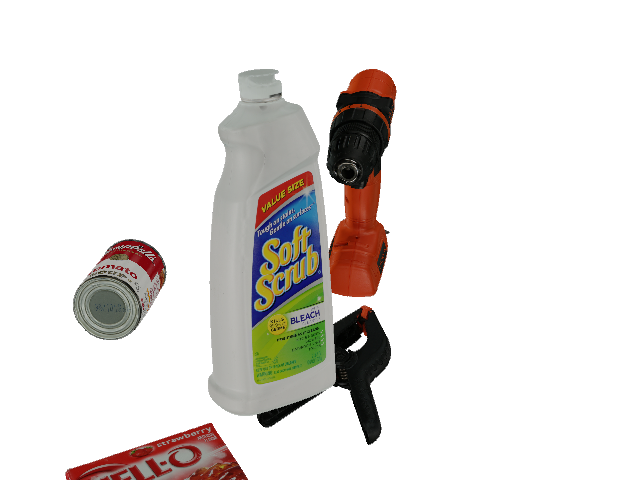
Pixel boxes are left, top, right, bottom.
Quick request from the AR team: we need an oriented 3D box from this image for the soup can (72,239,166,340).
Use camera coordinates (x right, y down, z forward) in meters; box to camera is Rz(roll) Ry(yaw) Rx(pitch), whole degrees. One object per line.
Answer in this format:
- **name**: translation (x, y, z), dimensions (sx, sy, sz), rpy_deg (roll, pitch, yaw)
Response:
- **soup can**: translation (-0.196, 0.047, 1.047), dimensions (0.068, 0.068, 0.102), rpy_deg (0, 20, 6)

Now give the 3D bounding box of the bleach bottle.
- **bleach bottle**: translation (-0.044, -0.001, 0.804), dimensions (0.102, 0.251, 0.068), rpy_deg (-14, 21, -29)

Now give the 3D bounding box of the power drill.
- **power drill**: translation (0.035, -0.044, 0.981), dimensions (0.057, 0.188, 0.184), rpy_deg (9, 32, 8)

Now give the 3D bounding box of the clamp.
- **clamp**: translation (0.029, 0.130, 1.026), dimensions (0.120, 0.039, 0.171), rpy_deg (16, 46, 24)

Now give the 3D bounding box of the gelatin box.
- **gelatin box**: translation (-0.087, 0.141, 0.582), dimensions (0.089, 0.030, 0.073), rpy_deg (-15, 27, -20)
